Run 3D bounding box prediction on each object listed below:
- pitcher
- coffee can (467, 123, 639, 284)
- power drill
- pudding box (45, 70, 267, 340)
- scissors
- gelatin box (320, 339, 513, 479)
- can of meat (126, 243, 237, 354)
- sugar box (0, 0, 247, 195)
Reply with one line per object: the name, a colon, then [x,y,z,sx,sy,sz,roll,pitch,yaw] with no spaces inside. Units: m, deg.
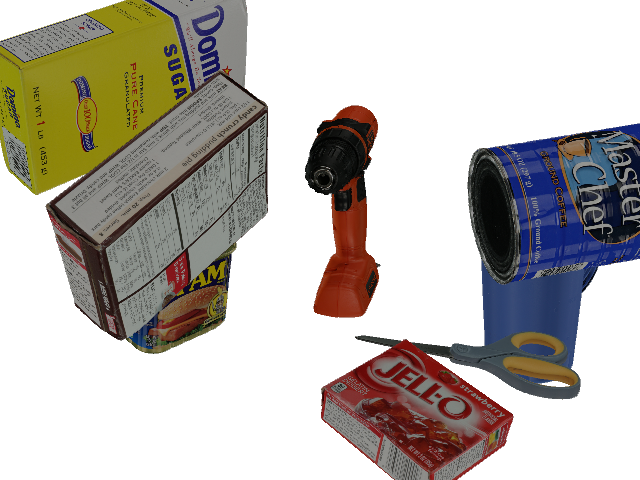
pitcher: [0.264,0.042,1.288,0.149,0.243,0.144,4,24,14]
coffee can: [0.193,-0.029,0.793,0.140,0.103,0.103,-10,1,-8]
power drill: [0.023,-0.024,1.033,0.057,0.188,0.184,5,23,12]
pudding box: [-0.074,-0.016,0.520,0.039,0.113,0.090,35,-28,19]
scissors: [0.141,0.097,0.979,0.202,0.016,0.096,17,31,17]
gelatin box: [0.055,0.103,0.629,0.073,0.030,0.089,-25,45,-36]
can of meat: [-0.126,0.041,0.934,0.101,0.084,0.058,-22,42,-40]
sugar box: [-0.126,-0.106,0.699,0.175,0.093,0.048,-27,48,-33]
